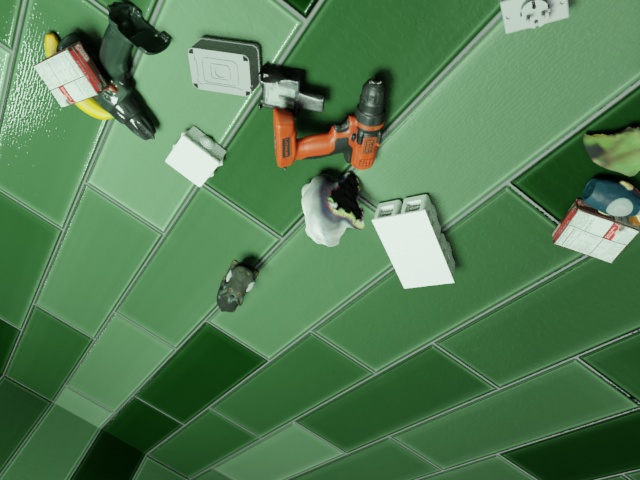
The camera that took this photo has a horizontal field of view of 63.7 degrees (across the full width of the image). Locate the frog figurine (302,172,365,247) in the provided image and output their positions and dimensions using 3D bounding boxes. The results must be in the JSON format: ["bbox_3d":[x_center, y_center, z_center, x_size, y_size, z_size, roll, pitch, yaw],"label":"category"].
[{"bbox_3d":[0.003,-0.051,1.010,0.157,0.124,0.138,-30,82,47],"label":"frog figurine"}]

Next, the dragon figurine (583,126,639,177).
[{"bbox_3d":[0.498,-0.169,0.735,0.408,0.125,0.238,37,140,-11],"label":"dragon figurine"}]
